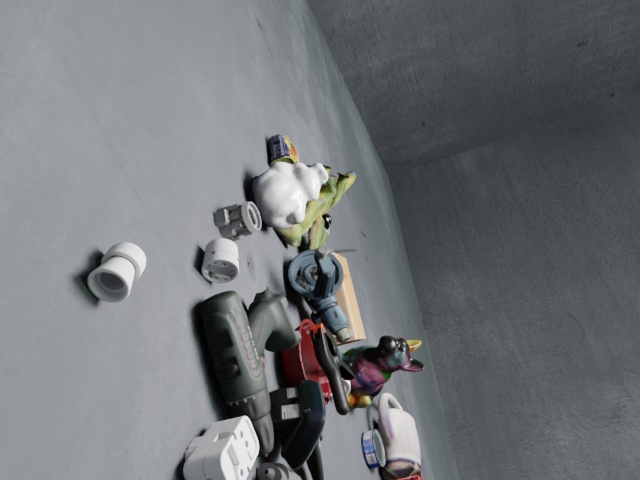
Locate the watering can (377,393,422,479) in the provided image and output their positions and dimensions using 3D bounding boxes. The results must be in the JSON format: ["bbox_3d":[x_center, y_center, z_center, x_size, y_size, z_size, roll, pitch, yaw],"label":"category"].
[{"bbox_3d":[0.230,0.567,1.425,0.230,0.103,0.341,-91,157,-44],"label":"watering can"}]

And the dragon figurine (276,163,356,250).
[{"bbox_3d":[0.004,-0.066,1.305,0.412,0.122,0.241,-8,112,-65],"label":"dragon figurine"}]

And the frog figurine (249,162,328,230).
[{"bbox_3d":[-0.059,-0.098,1.064,0.122,0.159,0.138,15,59,-71],"label":"frog figurine"}]
